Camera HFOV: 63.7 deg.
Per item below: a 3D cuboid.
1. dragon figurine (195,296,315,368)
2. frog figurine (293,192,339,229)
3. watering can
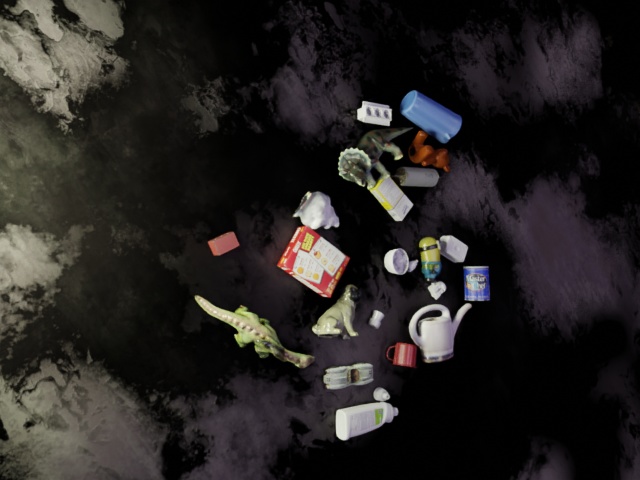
[{"bbox_3d":[-0.190,0.292,1.584,0.406,0.243,0.123,33,76,-26],"label":"dragon figurine"},{"bbox_3d":[0.005,-0.091,1.805,0.159,0.120,0.140,33,51,-12],"label":"frog figurine"},{"bbox_3d":[0.491,0.365,2.045,0.348,0.103,0.225,-3,88,-33],"label":"watering can"}]
